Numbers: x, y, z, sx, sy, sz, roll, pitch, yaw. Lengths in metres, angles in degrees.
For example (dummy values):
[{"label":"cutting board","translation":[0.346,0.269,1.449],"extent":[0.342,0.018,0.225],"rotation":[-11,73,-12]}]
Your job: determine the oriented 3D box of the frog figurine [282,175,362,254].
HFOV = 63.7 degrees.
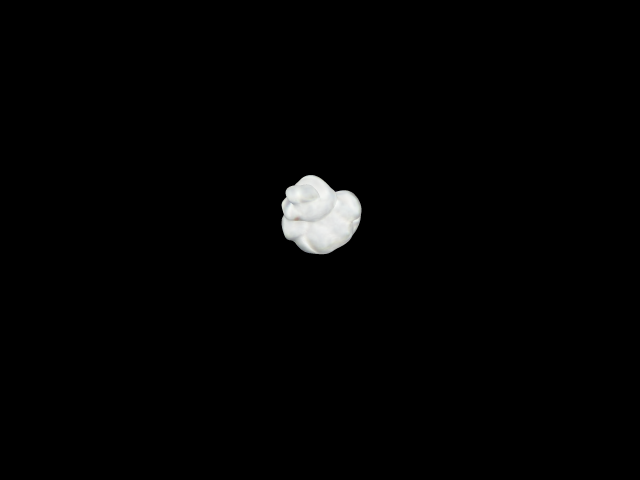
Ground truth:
[{"label":"frog figurine","translation":[0.003,-0.043,0.850],"extent":[0.137,0.124,0.158],"rotation":[-11,-10,-2]}]
